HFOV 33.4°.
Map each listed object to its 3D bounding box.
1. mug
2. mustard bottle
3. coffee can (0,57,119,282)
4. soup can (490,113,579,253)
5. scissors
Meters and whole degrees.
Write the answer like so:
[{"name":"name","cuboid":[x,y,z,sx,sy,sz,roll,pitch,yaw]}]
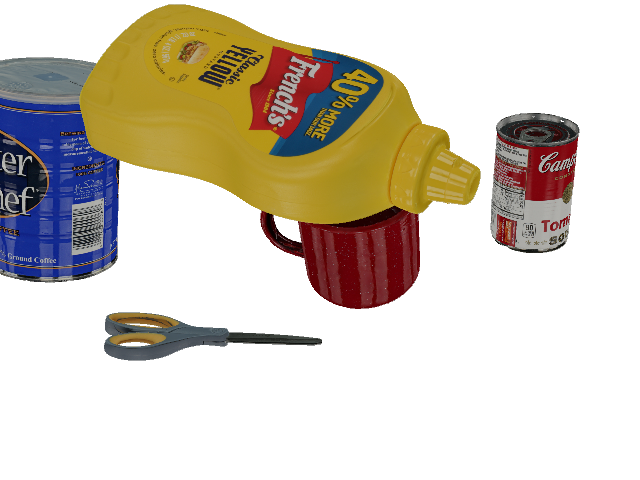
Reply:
[{"name":"mug","cuboid":[0.015,-0.008,0.740,0.117,0.081,0.093,3,43,12]},{"name":"mustard bottle","cuboid":[-0.014,-0.056,0.516,0.192,0.058,0.096,21,49,21]},{"name":"coffee can","cuboid":[-0.198,-0.054,0.784,0.103,0.140,0.103,5,23,-2]},{"name":"soup can","cuboid":[0.180,-0.049,0.906,0.068,0.102,0.068,-1,27,0]},{"name":"scissors","cuboid":[-0.107,0.093,0.967,0.202,0.016,0.096,7,18,12]}]
